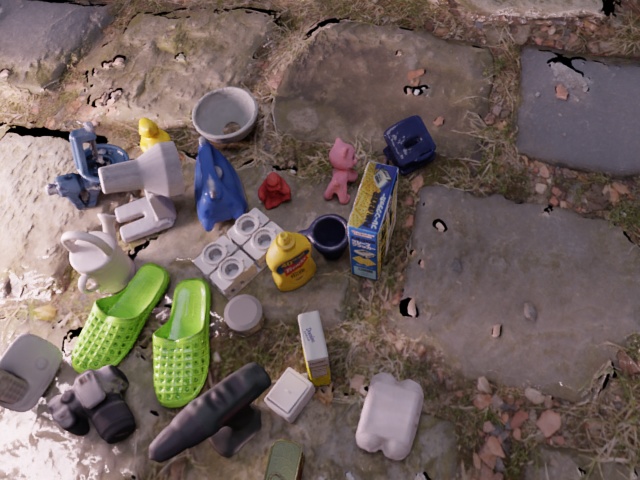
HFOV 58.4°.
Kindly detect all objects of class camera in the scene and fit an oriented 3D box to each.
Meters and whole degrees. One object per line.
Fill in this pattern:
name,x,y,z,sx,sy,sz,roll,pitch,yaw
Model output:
camera,-0.431,0.330,1.106,0.143,0.101,0.136,-36,64,-13

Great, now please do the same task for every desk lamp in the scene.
desk lamp,-0.386,-0.110,1.277,0.203,0.214,0.117,-22,62,-7

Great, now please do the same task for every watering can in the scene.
watering can,-0.478,0.025,1.223,0.101,0.194,0.172,-12,61,-1

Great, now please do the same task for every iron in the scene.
iron,-0.252,-0.156,1.330,0.118,0.141,0.258,-17,61,-4

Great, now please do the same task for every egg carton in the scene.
egg carton,0.132,0.329,1.072,0.107,0.069,0.150,13,63,12

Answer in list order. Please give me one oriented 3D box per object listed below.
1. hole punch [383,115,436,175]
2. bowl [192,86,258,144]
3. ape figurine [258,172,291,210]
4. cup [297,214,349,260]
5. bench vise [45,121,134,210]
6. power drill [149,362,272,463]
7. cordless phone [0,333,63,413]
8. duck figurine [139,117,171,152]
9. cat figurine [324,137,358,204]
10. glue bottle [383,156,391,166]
hole punch,0.214,-0.226,1.354,0.109,0.091,0.101,-29,63,-10
bowl,-0.232,-0.301,1.446,0.167,0.075,0.167,-2,61,4
ape figurine,-0.106,-0.123,1.327,0.077,0.092,0.076,11,63,11
cup,0.011,0.004,1.245,0.117,0.095,0.091,-3,61,4
bench vise,-0.535,-0.165,1.317,0.121,0.220,0.208,38,71,22
power drill,-0.179,0.323,1.025,0.230,0.208,0.075,-41,65,-16
cordless phone,-0.605,0.246,1.119,0.094,0.185,0.148,16,64,14
duck figurine,-0.422,-0.263,1.436,0.077,0.086,0.104,-28,63,-10
cat figurine,0.048,-0.167,1.322,0.067,0.118,0.128,11,63,12
glue bottle,0.144,-0.128,1.260,0.037,0.173,0.078,11,63,12
